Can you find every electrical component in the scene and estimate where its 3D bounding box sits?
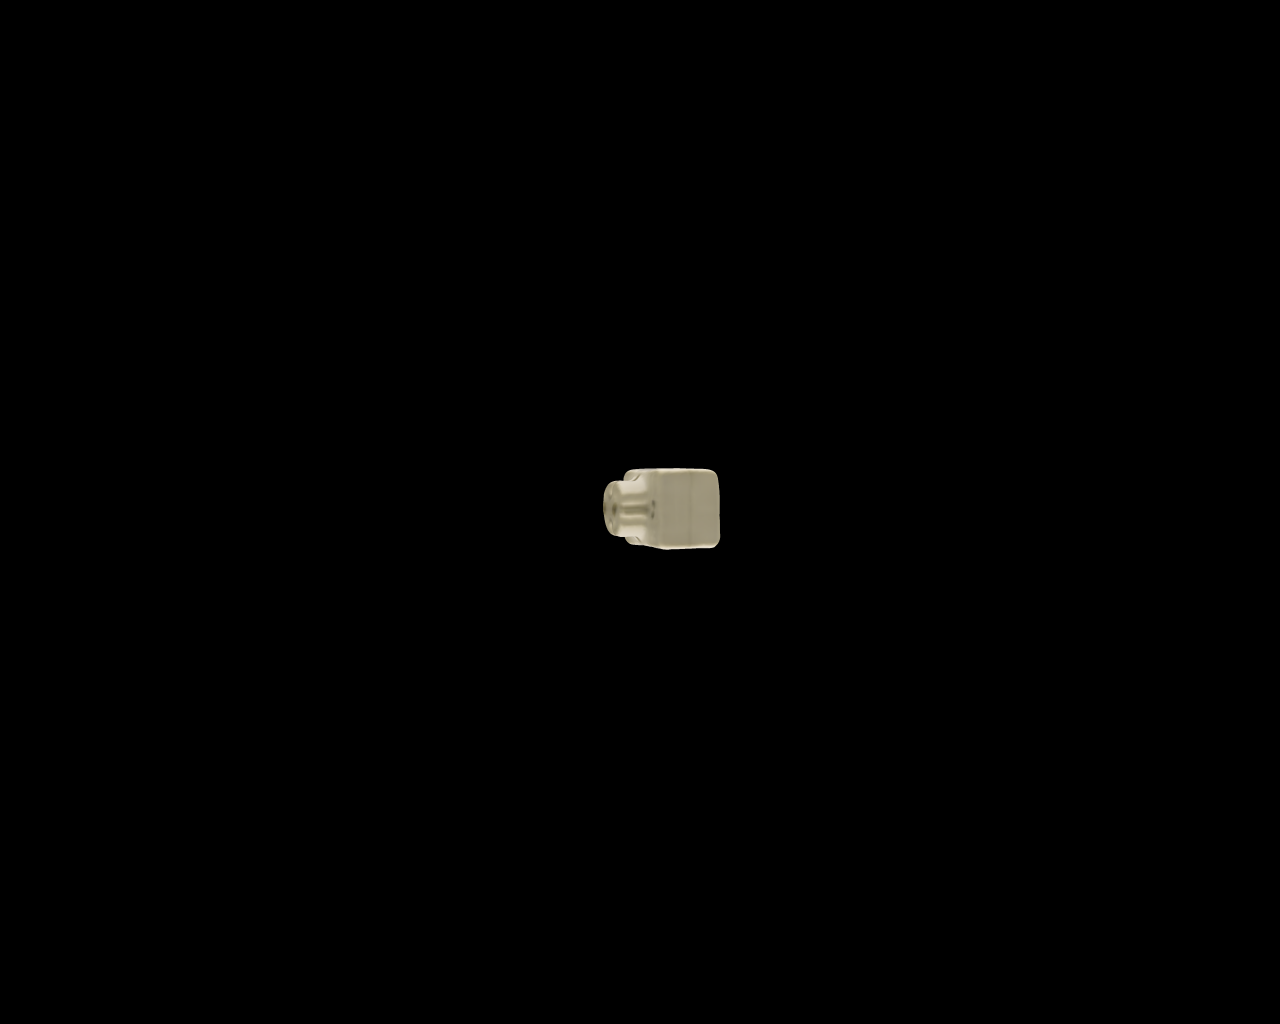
[{"bbox_3d":[0.001,-0.003,0.650,0.077,0.047,0.065,-1,3,-19],"label":"electrical component"}]
